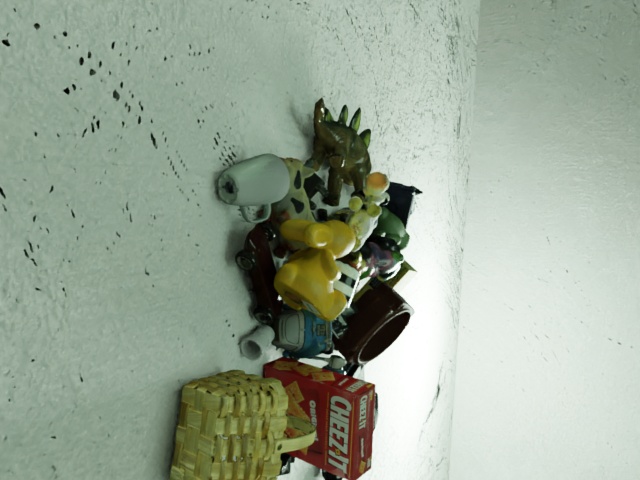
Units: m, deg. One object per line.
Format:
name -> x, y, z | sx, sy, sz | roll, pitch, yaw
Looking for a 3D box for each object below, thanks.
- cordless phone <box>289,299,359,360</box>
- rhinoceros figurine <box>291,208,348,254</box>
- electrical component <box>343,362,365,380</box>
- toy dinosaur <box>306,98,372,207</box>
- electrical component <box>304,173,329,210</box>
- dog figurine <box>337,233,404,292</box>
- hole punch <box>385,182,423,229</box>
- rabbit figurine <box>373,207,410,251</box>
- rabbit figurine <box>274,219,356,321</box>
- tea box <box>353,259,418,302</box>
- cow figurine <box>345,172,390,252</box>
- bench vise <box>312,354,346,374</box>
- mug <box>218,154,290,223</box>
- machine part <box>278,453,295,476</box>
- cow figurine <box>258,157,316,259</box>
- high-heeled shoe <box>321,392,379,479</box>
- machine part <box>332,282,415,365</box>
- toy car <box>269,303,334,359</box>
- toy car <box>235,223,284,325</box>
cordless phone -> -0.001, 0.194, 1.176 | 0.184, 0.089, 0.146 | -61, 149, -22
rhinoceros figurine -> -0.002, -0.003, 1.131 | 0.190, 0.073, 0.112 | -34, 135, -62
electrical component -> 0.071, 0.375, 1.367 | 0.115, 0.058, 0.134 | -39, 129, -60
toy dinosaur -> 0.067, -0.177, 1.206 | 0.470, 0.105, 0.198 | 57, 41, -60
electrical component -> -0.026, -0.104, 1.058 | 0.063, 0.094, 0.021 | -45, 153, 3
dog figurine -> 0.103, 0.053, 1.224 | 0.219, 0.192, 0.108 | -78, 175, -79
hole punch -> 0.204, -0.096, 1.494 | 0.115, 0.142, 0.092 | 86, 27, -46
rabbit figurine -> 0.148, 0.010, 1.403 | 0.170, 0.121, 0.159 | -58, 154, -20
rabbit figurine -> -0.008, 0.029, 0.941 | 0.173, 0.122, 0.162 | -51, 127, -21
tea box -> 0.172, 0.122, 1.427 | 0.169, 0.068, 0.098 | -49, 158, 13
cow figurine -> 0.096, -0.058, 1.108 | 0.167, 0.068, 0.098 | -60, 167, 5
bench vise -> 0.012, 0.337, 1.161 | 0.240, 0.129, 0.223 | -49, 139, -84
mug -> -0.113, -0.080, 0.866 | 0.107, 0.081, 0.109 | -21, 121, -51
machine part -> -0.083, 0.428, 1.031 | 0.139, 0.084, 0.039 | 23, 47, -73
cow figurine -> -0.052, -0.066, 0.986 | 0.127, 0.086, 0.194 | -56, 140, -37
high-heeled shoe -> 0.079, 0.488, 1.350 | 0.248, 0.086, 0.145 | -62, 162, -15
machine part -> 0.132, 0.212, 1.322 | 0.201, 0.087, 0.201 | -47, 150, 3
toy car -> -0.043, 0.172, 1.013 | 0.103, 0.162, 0.109 | 3, 81, -24
toy car -> -0.102, 0.059, 0.934 | 0.201, 0.053, 0.089 | 77, 31, -42
